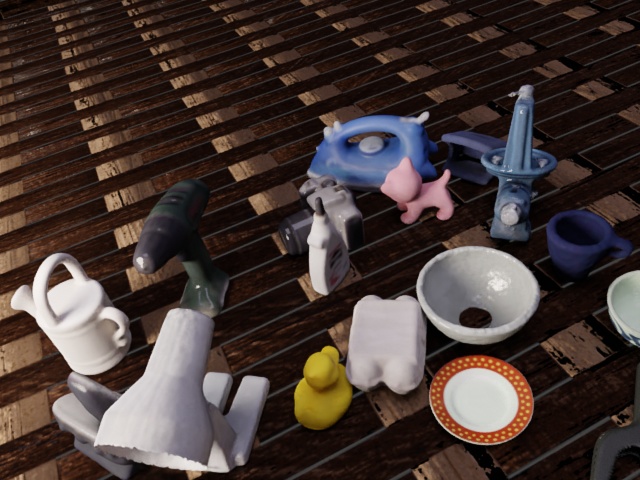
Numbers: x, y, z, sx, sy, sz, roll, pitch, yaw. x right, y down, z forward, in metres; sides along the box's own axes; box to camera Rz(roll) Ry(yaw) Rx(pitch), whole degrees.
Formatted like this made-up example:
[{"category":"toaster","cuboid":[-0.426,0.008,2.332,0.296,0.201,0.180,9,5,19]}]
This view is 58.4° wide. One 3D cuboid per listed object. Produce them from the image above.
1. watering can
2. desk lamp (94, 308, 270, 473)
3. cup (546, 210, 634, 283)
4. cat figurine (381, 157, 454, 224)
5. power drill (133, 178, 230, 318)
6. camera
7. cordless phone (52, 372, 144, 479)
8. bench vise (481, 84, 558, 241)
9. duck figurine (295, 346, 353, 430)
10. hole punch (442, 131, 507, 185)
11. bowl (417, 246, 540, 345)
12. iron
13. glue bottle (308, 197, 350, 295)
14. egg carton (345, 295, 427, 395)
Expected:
[{"category":"watering can","cuboid":[-0.366,0.104,0.839,0.173,0.194,0.101,-11,43,0]},{"category":"desk lamp","cuboid":[-0.155,0.197,0.683,0.117,0.214,0.203,2,44,14]},{"category":"cup","cuboid":[0.392,0.020,0.847,0.117,0.095,0.092,17,50,27]},{"category":"cat figurine","cuboid":[0.167,-0.091,0.993,0.127,0.118,0.067,-9,43,2]},{"category":"power drill","cuboid":[-0.206,0.023,0.881,0.075,0.209,0.229,-4,43,8]},{"category":"camera","cuboid":[-0.009,-0.043,0.990,0.137,0.101,0.142,-24,44,-13]},{"category":"cordless phone","cuboid":[-0.280,0.205,0.720,0.147,0.185,0.094,14,48,25]},{"category":"bench vise","cuboid":[0.328,-0.119,0.915,0.121,0.220,0.207,-6,43,6]},{"category":"duck figurine","cuboid":[0.001,0.189,0.754,0.077,0.086,0.105,11,47,22]},{"category":"hole punch","cuboid":[0.289,-0.173,1.075,0.108,0.091,0.101,23,53,31]},{"category":"bowl","cuboid":[0.223,0.091,0.822,0.167,0.075,0.167,-6,43,6]},{"category":"iron","cuboid":[0.091,-0.177,1.082,0.257,0.142,0.118,0,44,12]},{"category":"glue bottle","cuboid":[0.008,0.003,0.885,0.037,0.173,0.078,17,49,27]},{"category":"egg carton","cuboid":[0.094,0.143,0.796,0.107,0.069,0.150,0,44,11]}]
